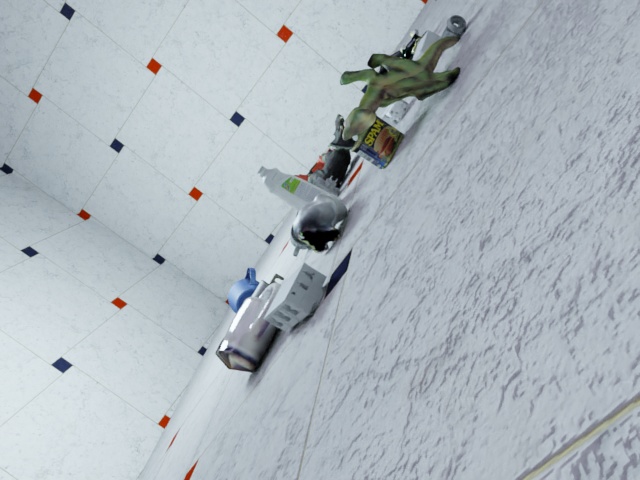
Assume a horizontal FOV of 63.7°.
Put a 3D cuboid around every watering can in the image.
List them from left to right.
[{"bbox_3d":[-0.170,0.217,1.272,0.228,0.104,0.343,-62,9,-22],"label":"watering can"}]

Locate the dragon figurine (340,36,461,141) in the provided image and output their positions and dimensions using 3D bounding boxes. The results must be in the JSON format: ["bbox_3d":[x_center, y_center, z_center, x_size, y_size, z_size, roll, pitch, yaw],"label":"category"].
[{"bbox_3d":[0.199,-0.336,1.087,0.412,0.120,0.246,-34,33,-10],"label":"dragon figurine"}]

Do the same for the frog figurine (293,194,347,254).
[{"bbox_3d":[0.004,-0.063,1.248,0.134,0.123,0.163,100,-179,-51],"label":"frog figurine"}]
